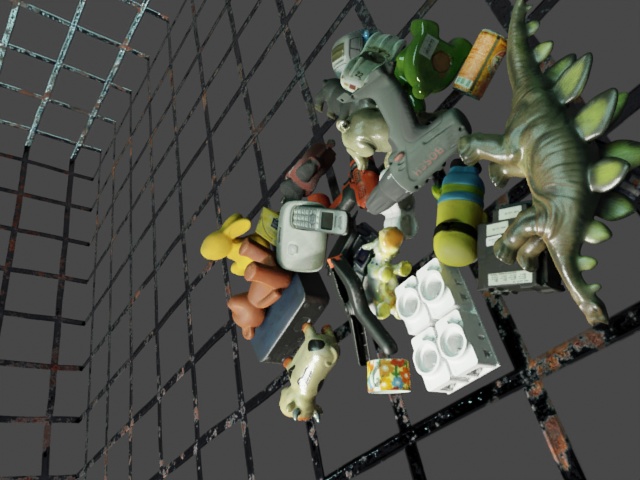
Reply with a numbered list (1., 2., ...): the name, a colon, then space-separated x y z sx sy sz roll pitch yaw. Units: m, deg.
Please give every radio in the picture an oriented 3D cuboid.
1. radio: -0.076 0.164 1.212 0.229 0.073 0.131 -58 39 25

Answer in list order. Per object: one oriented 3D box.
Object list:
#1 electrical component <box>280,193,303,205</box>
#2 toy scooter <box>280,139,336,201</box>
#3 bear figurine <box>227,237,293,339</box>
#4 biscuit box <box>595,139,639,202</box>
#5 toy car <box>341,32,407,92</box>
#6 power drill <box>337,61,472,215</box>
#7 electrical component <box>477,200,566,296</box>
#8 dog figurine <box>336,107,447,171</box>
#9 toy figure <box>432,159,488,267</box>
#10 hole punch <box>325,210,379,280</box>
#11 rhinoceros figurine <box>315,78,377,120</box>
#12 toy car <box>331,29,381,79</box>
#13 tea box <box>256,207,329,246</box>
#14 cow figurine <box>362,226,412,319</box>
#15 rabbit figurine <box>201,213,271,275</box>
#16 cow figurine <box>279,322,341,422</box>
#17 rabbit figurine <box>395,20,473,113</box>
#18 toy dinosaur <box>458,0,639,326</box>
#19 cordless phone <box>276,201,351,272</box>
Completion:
1. electrical component: -0.069 -0.117 1.350 0.094 0.021 0.063 -57 38 25
2. toy scooter: -0.020 -0.166 1.240 0.135 0.075 0.184 -54 5 -23
3. bear figurine: -0.151 0.111 1.164 0.196 0.132 0.120 -48 36 23
4. biscuit box: 0.347 -0.118 0.741 0.059 0.063 0.203 -63 36 18
5. toy car: 0.110 -0.362 1.088 0.202 0.074 0.056 -55 -19 -32
6. power drill: 0.118 -0.175 0.902 0.232 0.086 0.207 -34 88 31
7. electrical component: 0.290 0.011 0.777 0.115 0.058 0.134 -9 70 50
8. dog figurine: 0.144 -0.202 0.968 0.191 0.172 0.121 -12 78 59
9. toy figure: 0.221 -0.045 0.860 0.082 0.089 0.180 -6 70 46
10. hole punch: 0.074 0.026 1.061 0.116 0.092 0.142 -95 28 -69
11. rhinoceros figurine: 0.077 -0.284 1.136 0.191 0.073 0.112 33 100 33
12. toy car: 0.074 -0.399 1.192 0.109 0.103 0.161 -12 66 53
13. tea box: -0.068 -0.016 1.246 0.170 0.098 0.068 29 102 53
14. cow figurine: 0.113 0.055 0.975 0.098 0.068 0.167 16 105 62
15. rabbit figurine: -0.215 0.017 1.373 0.122 0.173 0.162 31 107 58
16. cow figurine: -0.021 0.278 1.088 0.194 0.085 0.127 -62 31 16
17. rabbit figurine: 0.190 -0.314 1.017 0.170 0.121 0.159 -139 64 -73
18. toy dinosaur: 0.290 -0.125 0.686 0.198 0.105 0.471 -28 66 39
19. cordless phone: -0.003 -0.003 1.073 0.184 0.088 0.146 9 96 50
